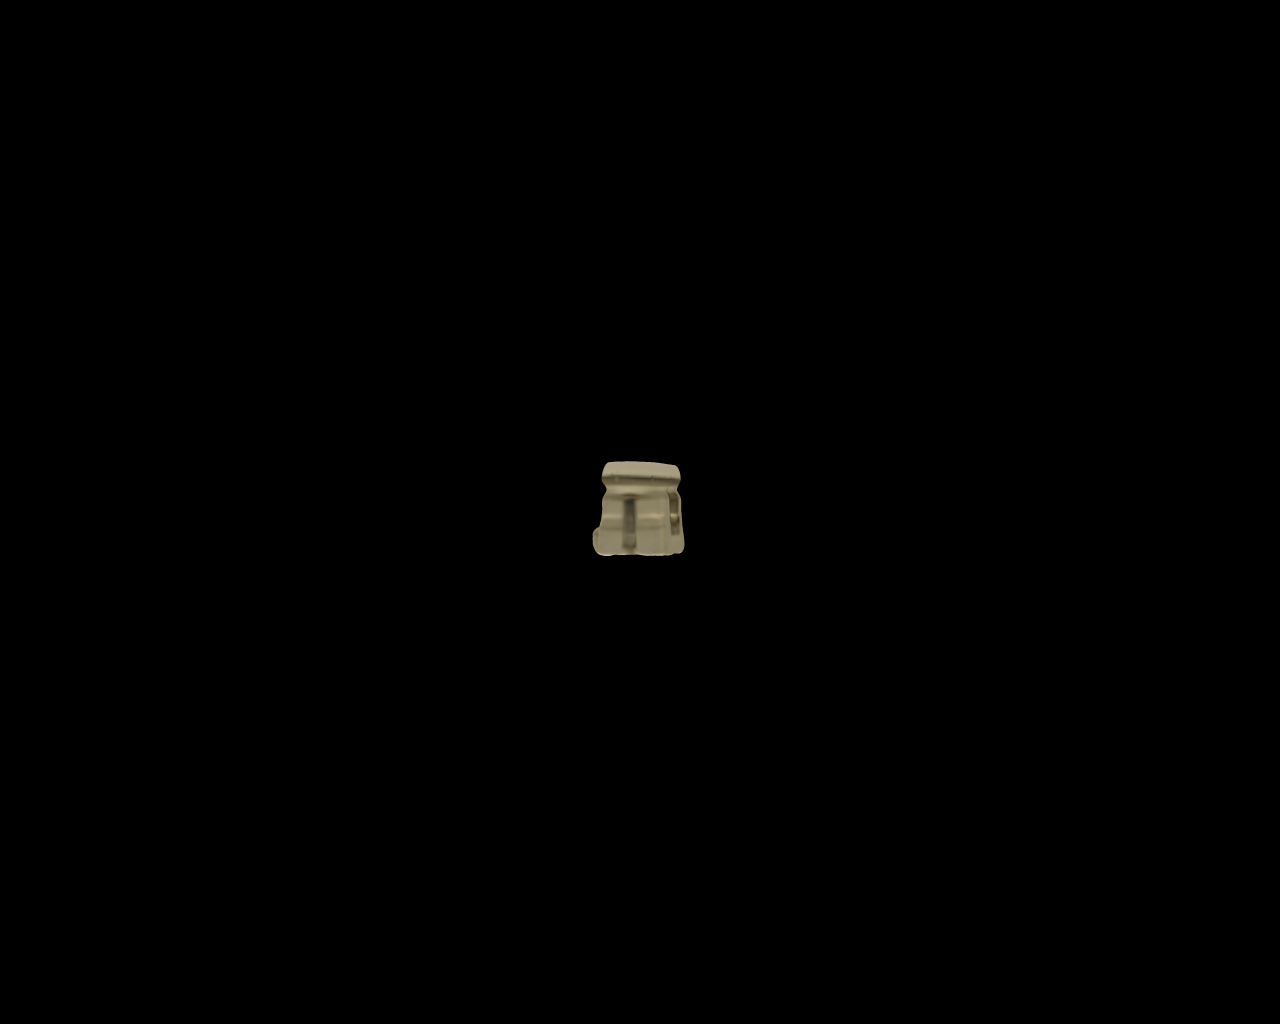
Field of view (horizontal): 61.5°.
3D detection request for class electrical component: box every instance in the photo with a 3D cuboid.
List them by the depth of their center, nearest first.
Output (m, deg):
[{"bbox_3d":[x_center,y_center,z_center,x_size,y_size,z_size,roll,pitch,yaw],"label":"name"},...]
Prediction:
[{"bbox_3d":[0.001,-0.003,0.650,0.066,0.055,0.048,0,0,21],"label":"electrical component"}]
